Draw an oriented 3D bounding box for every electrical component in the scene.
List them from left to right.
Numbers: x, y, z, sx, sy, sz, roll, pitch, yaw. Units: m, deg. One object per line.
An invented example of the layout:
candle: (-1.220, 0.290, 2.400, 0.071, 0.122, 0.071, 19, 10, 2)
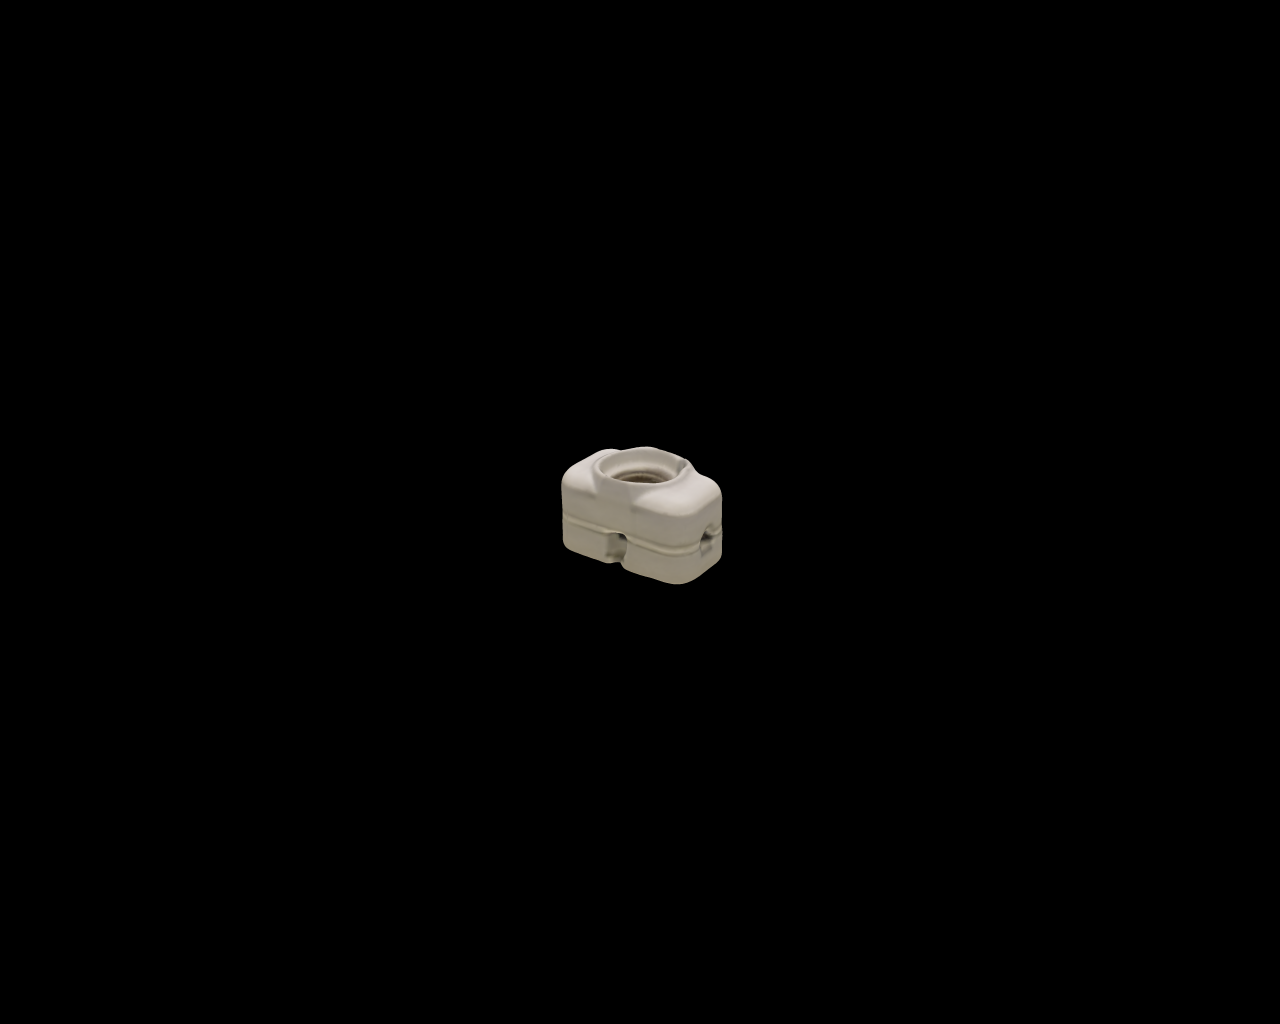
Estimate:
electrical component: (0.001, -0.003, 0.650, 0.095, 0.059, 0.054, 18, 32, 31)
